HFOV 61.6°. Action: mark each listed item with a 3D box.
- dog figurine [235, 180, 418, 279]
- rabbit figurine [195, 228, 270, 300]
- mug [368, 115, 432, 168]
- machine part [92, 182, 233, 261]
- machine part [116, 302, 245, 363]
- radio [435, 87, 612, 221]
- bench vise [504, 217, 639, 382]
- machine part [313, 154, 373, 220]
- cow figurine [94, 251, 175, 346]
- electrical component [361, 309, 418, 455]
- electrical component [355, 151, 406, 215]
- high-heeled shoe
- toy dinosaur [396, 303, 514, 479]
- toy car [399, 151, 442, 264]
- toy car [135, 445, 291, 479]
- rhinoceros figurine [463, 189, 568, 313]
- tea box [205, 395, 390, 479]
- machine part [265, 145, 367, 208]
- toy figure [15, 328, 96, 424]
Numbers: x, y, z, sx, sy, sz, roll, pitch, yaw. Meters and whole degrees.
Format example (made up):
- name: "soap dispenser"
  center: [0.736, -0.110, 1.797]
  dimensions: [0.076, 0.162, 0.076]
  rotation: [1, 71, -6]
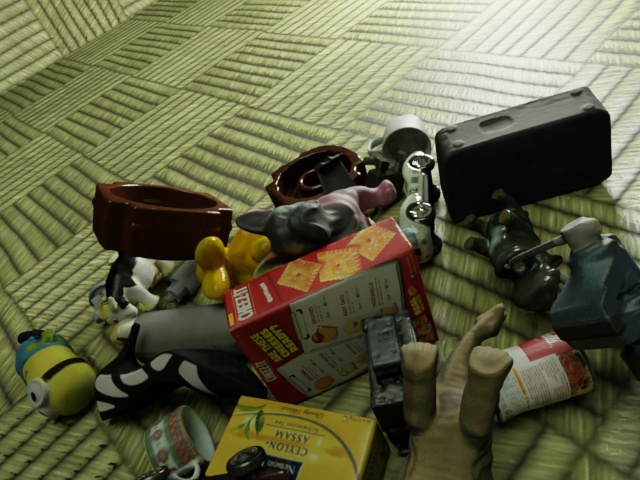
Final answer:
- name: "dog figurine"
  center: [-0.001, -0.002, 0.695]
  dimensions: [0.219, 0.191, 0.108]
  rotation: [-11, 78, -26]
- name: "rabbit figurine"
  center: [-0.110, 0.040, 0.766]
  dimensions: [0.173, 0.121, 0.162]
  rotation: [-13, 2, 28]
- name: "mug"
  center: [0.139, -0.172, 0.939]
  dimensions: [0.110, 0.080, 0.107]
  rotation: [-17, 28, 19]
- name: "machine part"
  center: [-0.261, -0.033, 0.884]
  dimensions: [0.201, 0.087, 0.202]
  rotation: [3, 13, -31]
- name: "machine part"
  center: [-0.173, 0.130, 0.751]
  dimensions: [0.243, 0.079, 0.079]
  rotation: [-10, 42, 18]
- name: "radio"
  center: [0.283, -0.119, 0.760]
  dimensions: [0.230, 0.130, 0.073]
  rotation: [-16, 42, 10]
- name: "bench vise"
  center: [0.334, 0.045, 0.523]
  dimensions: [0.240, 0.128, 0.224]
  rotation: [-35, 78, -26]
- name: "machine part"
  center: [0.033, -0.062, 0.832]
  dimensions: [0.084, 0.139, 0.039]
  rotation: [-20, -3, 2]
- name: "cow figurine"
  center: [-0.304, 0.079, 0.846]
  dimensions: [0.068, 0.098, 0.167]
  rotation: [-33, 29, 34]
- name: "electrical component"
  center: [0.083, 0.143, 0.567]
  dimensions: [0.058, 0.134, 0.115]
  rotation: [-16, 38, 8]
- name: "electrical component"
  center: [0.093, -0.092, 0.857]
  dimensions: [0.078, 0.102, 0.045]
  rotation: [-16, 37, -30]
- name: "high-heeled shoe"
  center: [-0.187, 0.201, 0.680]
  dimensions: [0.249, 0.086, 0.145]
  rotation: [17, 93, 28]
- name: "toy dinosaur"
  center: [0.084, 0.245, 0.402]
  dimensions: [0.105, 0.198, 0.471]
  rotation: [6, 49, 30]
- name: "toy car"
  center: [0.148, -0.053, 0.797]
  dimensions: [0.056, 0.073, 0.202]
  rotation: [-8, 42, 18]
- name: "toy car"
  center: [-0.108, 0.261, 0.526]
  dimensions: [0.202, 0.089, 0.053]
  rotation: [-22, -1, 31]
- name: "rhinoceros figurine"
  center: [0.240, 0.015, 0.660]
  dimensions: [0.073, 0.112, 0.190]
  rotation: [-44, 16, 25]
- name: "tea box"
  center: [-0.022, 0.233, 0.569]
  dimensions: [0.170, 0.068, 0.098]
  rotation: [0, 45, 25]
- name: "machine part"
  center: [-0.003, -0.095, 0.933]
  dimensions: [0.179, 0.056, 0.179]
  rotation: [-14, 40, 12]
- name: "toy figure"
  center: [-0.394, 0.188, 0.794]
  dimensions: [0.089, 0.082, 0.180]
  rotation: [-41, 40, -16]
